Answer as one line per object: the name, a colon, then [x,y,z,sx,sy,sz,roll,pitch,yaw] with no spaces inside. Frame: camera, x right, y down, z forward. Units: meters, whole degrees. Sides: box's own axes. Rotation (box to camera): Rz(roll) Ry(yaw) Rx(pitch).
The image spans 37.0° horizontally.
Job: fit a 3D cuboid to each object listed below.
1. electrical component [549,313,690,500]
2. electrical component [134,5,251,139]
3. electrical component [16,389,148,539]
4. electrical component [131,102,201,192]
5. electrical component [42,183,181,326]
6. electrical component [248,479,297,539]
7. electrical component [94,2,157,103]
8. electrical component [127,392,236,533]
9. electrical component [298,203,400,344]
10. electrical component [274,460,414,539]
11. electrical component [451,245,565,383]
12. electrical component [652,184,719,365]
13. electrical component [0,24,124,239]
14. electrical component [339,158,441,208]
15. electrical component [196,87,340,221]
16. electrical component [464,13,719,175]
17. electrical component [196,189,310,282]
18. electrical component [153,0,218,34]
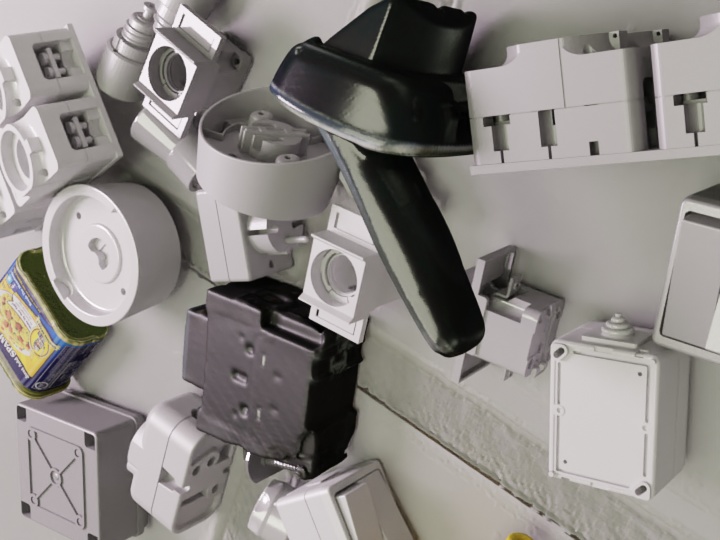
electrical component: [0.146,0.068,0.597,0.062,0.061,0.096,8,106,35]
electrical component: [-0.113,-0.137,0.739,0.042,0.064,0.081,42,123,20]
electrical component: [-0.236,0.167,0.911,0.109,0.056,0.108,12,107,35]
electrical component: [-0.129,-0.089,0.778,0.065,0.044,0.044,47,124,13]
electrical component: [-0.185,-0.016,0.825,0.108,0.060,0.108,10,107,35]
electrical component: [-0.047,0.184,0.784,0.062,0.043,0.043,27,118,8]
electrical component: [-0.166,-0.159,0.788,0.040,0.040,0.078,43,123,21]
electrical component: [-0.140,0.147,0.836,0.059,0.054,0.095,31,118,28]
electrical component: [0.000,0.000,0.688,0.042,0.064,0.081,27,115,31]
electrical component: [-0.003,0.186,0.738,0.061,0.062,0.096,-24,87,38]
electrical component: [0.086,0.031,0.646,0.064,0.042,0.081,21,114,28]
electrical component: [0.193,-0.002,0.545,0.062,0.061,0.096,19,112,32]
electrical component: [-0.267,-0.099,0.840,0.186,0.060,0.105,-26,85,51]
electrical component: [0.022,-0.053,0.672,0.062,0.043,0.043,37,121,23]
electrical component: [-0.056,-0.077,0.692,0.099,0.099,0.064,34,126,26]
electrical component: [0.157,-0.089,0.522,0.186,0.105,0.060,-1,100,37]
electrical component: [-0.066,-0.029,0.741,0.077,0.047,0.065,-2,101,38]
electrical component: [-0.123,-0.186,0.749,0.040,0.040,0.078,49,125,17]
